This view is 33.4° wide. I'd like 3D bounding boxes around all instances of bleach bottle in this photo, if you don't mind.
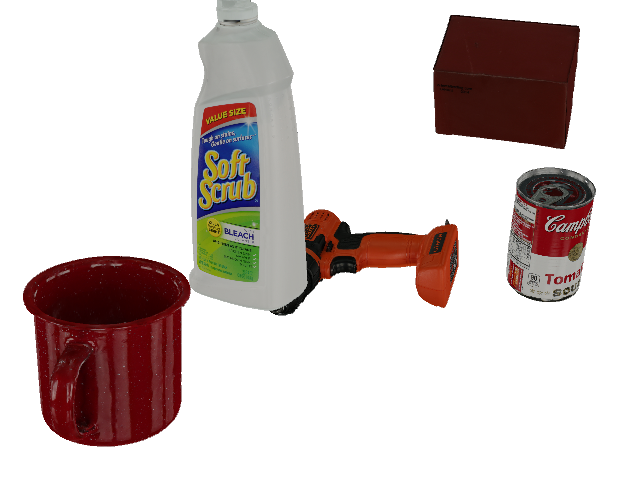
[{"bbox_3d":[-0.065,-0.072,0.855,0.103,0.251,0.068,14,30,31],"label":"bleach bottle"}]

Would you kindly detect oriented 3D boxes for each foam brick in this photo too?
[{"bbox_3d":[0.109,-0.093,0.622,0.078,0.051,0.053,10,-38,16],"label":"foam brick"}]

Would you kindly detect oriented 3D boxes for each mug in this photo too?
[{"bbox_3d":[-0.123,0.069,0.605,0.093,0.081,0.117,5,23,7],"label":"mug"}]

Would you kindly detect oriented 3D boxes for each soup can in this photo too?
[{"bbox_3d":[0.204,-0.004,0.953,0.068,0.102,0.068,0,33,0],"label":"soup can"}]

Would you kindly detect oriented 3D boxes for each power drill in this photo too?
[{"bbox_3d":[0.045,0.026,1.123,0.188,0.057,0.184,5,31,16],"label":"power drill"}]
